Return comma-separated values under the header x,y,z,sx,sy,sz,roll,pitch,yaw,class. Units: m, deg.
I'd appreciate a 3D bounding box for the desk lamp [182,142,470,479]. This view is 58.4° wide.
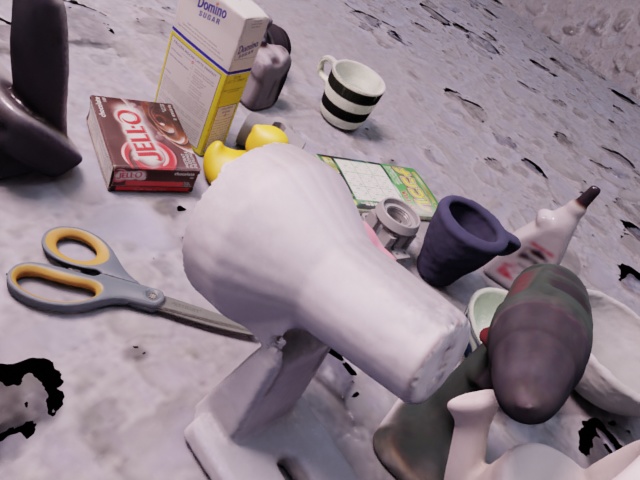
x,y,z,sx,sy,sz,roll,pitch,yaw,class
-0.009,0.073,0.382,0.118,0.213,0.203,-16,57,-45,desk lamp

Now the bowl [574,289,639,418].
x,y,z,sx,sy,sz,roll,pitch,yaw,class
0.331,0.142,0.666,0.168,0.074,0.167,20,38,-16,bowl

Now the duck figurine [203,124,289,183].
x,y,z,sx,sy,sz,roll,pitch,yaw,class
-0.071,-0.090,0.633,0.105,0.086,0.077,22,37,-13,duck figurine

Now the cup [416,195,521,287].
x,y,z,sx,sy,sz,roll,pitch,yaw,class
0.169,0.012,0.681,0.118,0.095,0.091,17,39,-20,cup

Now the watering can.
x,y,z,sx,sy,sz,roll,pitch,yaw,class
0.145,0.184,0.382,0.172,0.194,0.101,39,37,10,watering can

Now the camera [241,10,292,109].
x,y,z,sx,sy,sz,roll,pitch,yaw,class
-0.089,-0.274,0.820,0.143,0.100,0.137,43,38,15,camera

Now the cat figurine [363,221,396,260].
x,y,z,sx,sy,sz,roll,pitch,yaw,class
0.005,0.002,0.555,0.127,0.117,0.067,45,38,18,cat figurine

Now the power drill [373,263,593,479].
x,y,z,sx,sy,sz,roll,pitch,yaw,class
0.130,0.110,0.444,0.075,0.208,0.230,40,37,11,power drill

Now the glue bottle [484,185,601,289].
x,y,z,sx,sy,sz,roll,pitch,yaw,class
0.285,-0.003,0.717,0.078,0.173,0.037,29,36,-3,glue bottle

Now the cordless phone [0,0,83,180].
x,y,z,sx,sy,sz,roll,pitch,yaw,class
-0.261,-0.157,0.489,0.147,0.185,0.094,43,38,15,cordless phone
